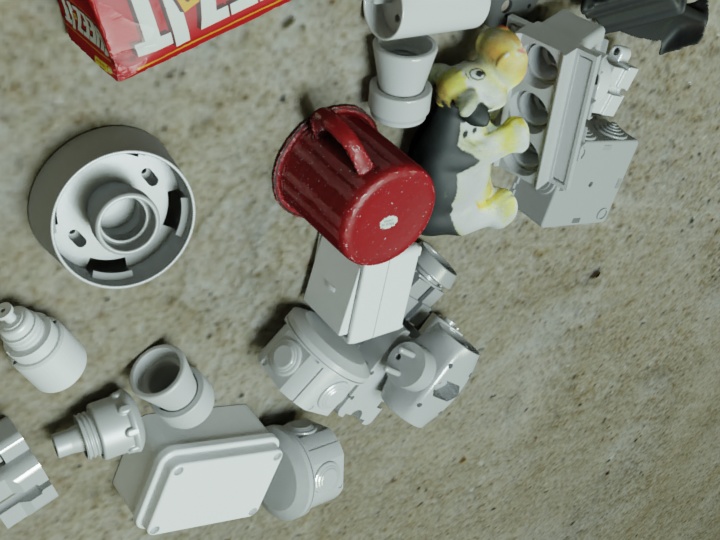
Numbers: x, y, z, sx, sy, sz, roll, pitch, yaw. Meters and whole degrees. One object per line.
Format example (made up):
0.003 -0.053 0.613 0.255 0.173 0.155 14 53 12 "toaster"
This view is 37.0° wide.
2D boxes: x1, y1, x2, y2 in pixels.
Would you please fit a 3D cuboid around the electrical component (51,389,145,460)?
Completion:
-0.188 0.115 0.768 0.062 0.048 0.048 -18 134 -22 "electrical component"

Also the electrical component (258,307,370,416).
-0.036 0.071 0.842 0.051 0.080 0.080 -48 143 11 "electrical component"

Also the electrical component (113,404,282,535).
-0.127 0.157 0.850 0.113 0.057 0.078 0 123 -43 "electrical component"

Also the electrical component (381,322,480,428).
0.047 0.080 0.862 0.077 0.043 0.079 -53 142 8 "electrical component"

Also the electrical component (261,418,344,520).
-0.055 0.167 0.910 0.051 0.080 0.080 -12 131 -44 "electrical component"

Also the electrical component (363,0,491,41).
0.048 -0.194 0.712 0.077 0.043 0.079 -16 133 -33 "electrical component"

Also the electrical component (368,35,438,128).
0.029 -0.133 0.748 0.045 0.045 0.055 -22 136 -29 "electrical component"

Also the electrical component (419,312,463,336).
0.062 0.071 0.966 0.065 0.044 0.044 -54 142 2 "electrical component"

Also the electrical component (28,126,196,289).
-0.152 -0.039 0.666 0.099 0.064 0.099 -14 120 -25 "electrical component"

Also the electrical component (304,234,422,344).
0.000 0.000 0.825 0.061 0.062 0.096 -16 133 -34 "electrical component"

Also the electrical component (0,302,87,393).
-0.208 0.047 0.689 0.040 0.040 0.078 -39 142 -10 "electrical component"

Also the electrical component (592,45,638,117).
0.191 -0.155 0.881 0.055 0.048 0.066 -4 126 -50 "electrical component"

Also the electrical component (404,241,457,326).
0.047 0.010 0.893 0.055 0.048 0.066 -46 143 11 "electrical component"

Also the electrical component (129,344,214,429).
-0.137 0.086 0.788 0.045 0.045 0.055 -40 142 -8 "electrical component"

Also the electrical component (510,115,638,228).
0.186 -0.085 0.937 0.100 0.048 0.099 -6 127 -37 "electrical component"

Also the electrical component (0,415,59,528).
-0.246 0.142 0.726 0.057 0.058 0.078 -33 141 -21 "electrical component"

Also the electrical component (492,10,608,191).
0.147 -0.133 0.832 0.063 0.079 0.121 -36 146 -35 "electrical component"

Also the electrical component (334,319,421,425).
0.005 0.074 0.901 0.089 0.056 0.050 -52 142 7 "electrical component"
